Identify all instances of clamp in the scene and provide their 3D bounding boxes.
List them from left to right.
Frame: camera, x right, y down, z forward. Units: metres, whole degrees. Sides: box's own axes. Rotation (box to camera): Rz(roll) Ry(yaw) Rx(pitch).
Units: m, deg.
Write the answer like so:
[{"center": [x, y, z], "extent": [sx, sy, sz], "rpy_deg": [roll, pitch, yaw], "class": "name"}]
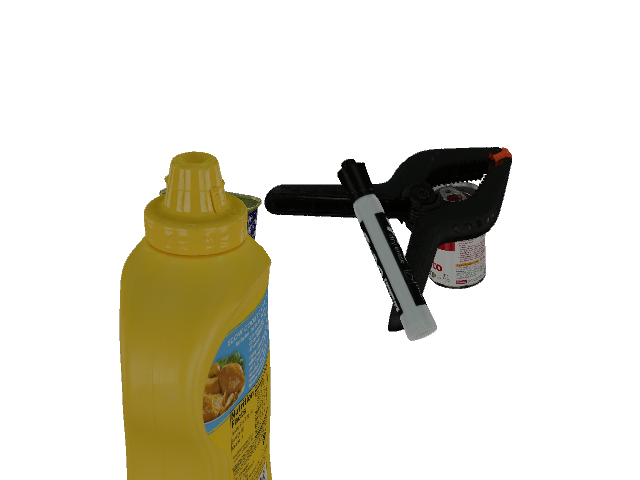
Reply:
[{"center": [0.083, -0.017, 0.860], "extent": [0.209, 0.165, 0.036], "rpy_deg": [-22, -35, -24], "class": "clamp"}]

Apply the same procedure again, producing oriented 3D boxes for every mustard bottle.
[{"center": [-0.051, 0.055, 0.453], "extent": [0.058, 0.192, 0.096], "rpy_deg": [9, 26, 15], "class": "mustard bottle"}]

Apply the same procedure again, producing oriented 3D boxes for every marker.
[{"center": [0.039, 0.003, 0.653], "extent": [0.020, 0.121, 0.020], "rpy_deg": [-20, -19, -7], "class": "marker"}]

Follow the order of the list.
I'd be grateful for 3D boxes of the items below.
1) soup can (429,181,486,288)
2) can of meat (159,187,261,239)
[{"center": [0.152, -0.006, 1.190], "extent": [0.068, 0.102, 0.068], "rpy_deg": [-4, 31, 2], "class": "soup can"}, {"center": [-0.116, -0.006, 1.100], "extent": [0.102, 0.084, 0.057], "rpy_deg": [10, 17, 12], "class": "can of meat"}]
